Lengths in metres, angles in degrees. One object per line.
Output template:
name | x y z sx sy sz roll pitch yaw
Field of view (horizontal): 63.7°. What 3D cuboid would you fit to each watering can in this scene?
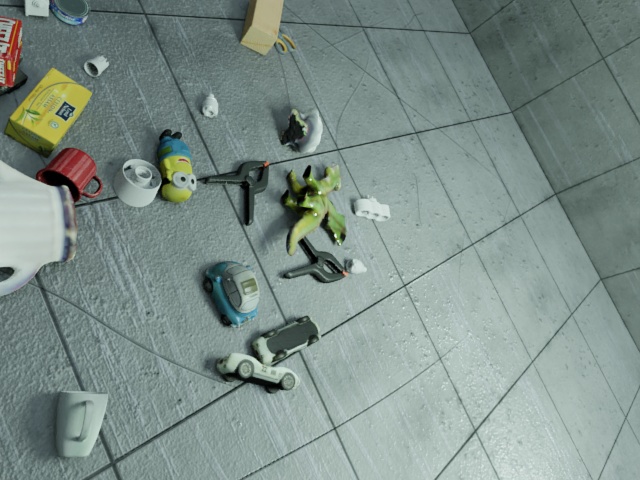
watering can | -0.573 -0.071 0.955 0.225 0.103 0.350 -1 77 -42

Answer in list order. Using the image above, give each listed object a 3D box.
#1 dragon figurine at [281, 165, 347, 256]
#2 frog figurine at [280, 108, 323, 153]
dragon figurine | 0.005 -0.075 1.481 0.240 0.121 0.420 36 45 -33
frog figurine | -0.029 -0.336 1.587 0.160 0.123 0.136 -12 110 -53
